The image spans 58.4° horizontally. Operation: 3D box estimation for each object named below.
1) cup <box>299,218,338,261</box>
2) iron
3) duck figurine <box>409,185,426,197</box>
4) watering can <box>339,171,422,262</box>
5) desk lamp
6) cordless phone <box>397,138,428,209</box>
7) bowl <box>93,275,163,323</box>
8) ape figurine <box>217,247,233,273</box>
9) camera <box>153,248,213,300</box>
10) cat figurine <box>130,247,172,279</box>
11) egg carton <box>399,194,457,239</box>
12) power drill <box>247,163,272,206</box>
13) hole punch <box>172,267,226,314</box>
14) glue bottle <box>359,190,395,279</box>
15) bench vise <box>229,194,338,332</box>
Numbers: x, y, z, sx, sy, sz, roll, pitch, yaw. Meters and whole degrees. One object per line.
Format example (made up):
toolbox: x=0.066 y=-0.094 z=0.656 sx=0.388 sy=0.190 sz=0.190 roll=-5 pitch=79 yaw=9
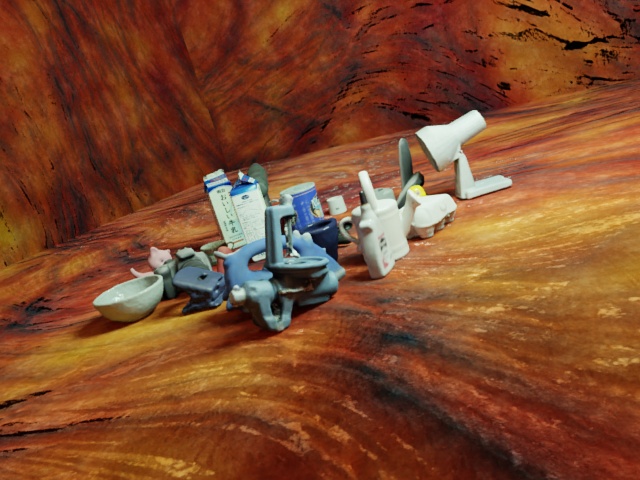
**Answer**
cup: x=0.012 y=0.005 z=1.319 sx=0.091 sy=0.095 sz=0.118 roll=-6 pitch=18 yaw=36
iron: x=-0.084 y=0.051 z=1.164 sx=0.258 sy=0.141 sz=0.118 roll=-20 pitch=15 yaw=-12
duck figurine: x=0.250 y=-0.097 z=1.443 sx=0.077 sy=0.086 sz=0.105 roll=-6 pitch=18 yaw=37
watering can: x=0.125 y=-0.056 z=1.216 sx=0.173 sy=0.194 sz=0.100 roll=-20 pitch=15 yaw=-11
desk lamp: x=0.370 y=-0.218 z=1.499 sx=0.203 sy=0.214 sz=0.118 roll=-17 pitch=15 yaw=2
cordless phone: x=0.233 y=-0.179 z=1.569 sx=0.094 sy=0.185 sz=0.148 roll=-13 pitch=15 yaw=15
bowl: x=-0.439 y=0.147 z=1.348 sx=0.167 sy=0.075 sz=0.167 roll=-16 pitch=14 yaw=5
ape figurine: x=-0.222 y=0.058 z=1.395 sx=0.076 sy=0.092 sz=0.077 roll=-27 pitch=17 yaw=-33
camera: x=-0.333 y=0.081 z=1.422 sx=0.143 sy=0.101 sz=0.136 roll=-23 pitch=15 yaw=-20
cat figurine: x=-0.442 y=0.077 z=1.525 sx=0.128 sy=0.118 sz=0.067 roll=-26 pitch=17 yaw=-31
egg carton: x=0.246 y=-0.056 z=1.326 sx=0.107 sy=0.069 sz=0.151 roll=-4 pitch=20 yaw=42
power drill: x=-0.183 y=-0.138 z=1.848 sx=0.075 sy=0.208 sz=0.229 roll=-18 pitch=14 yaw=-3
hole punch: x=-0.264 y=0.101 z=1.284 sx=0.101 sy=0.091 sz=0.109 roll=-14 pitch=15 yaw=12
glue bottle: x=0.103 y=-0.015 z=1.130 sx=0.037 sy=0.173 sz=0.078 roll=-10 pitch=16 yaw=27
bench vise: x=-0.069 y=0.041 z=1.026 sx=0.121 sy=0.220 sz=0.208 roll=-5 pitch=19 yaw=38
